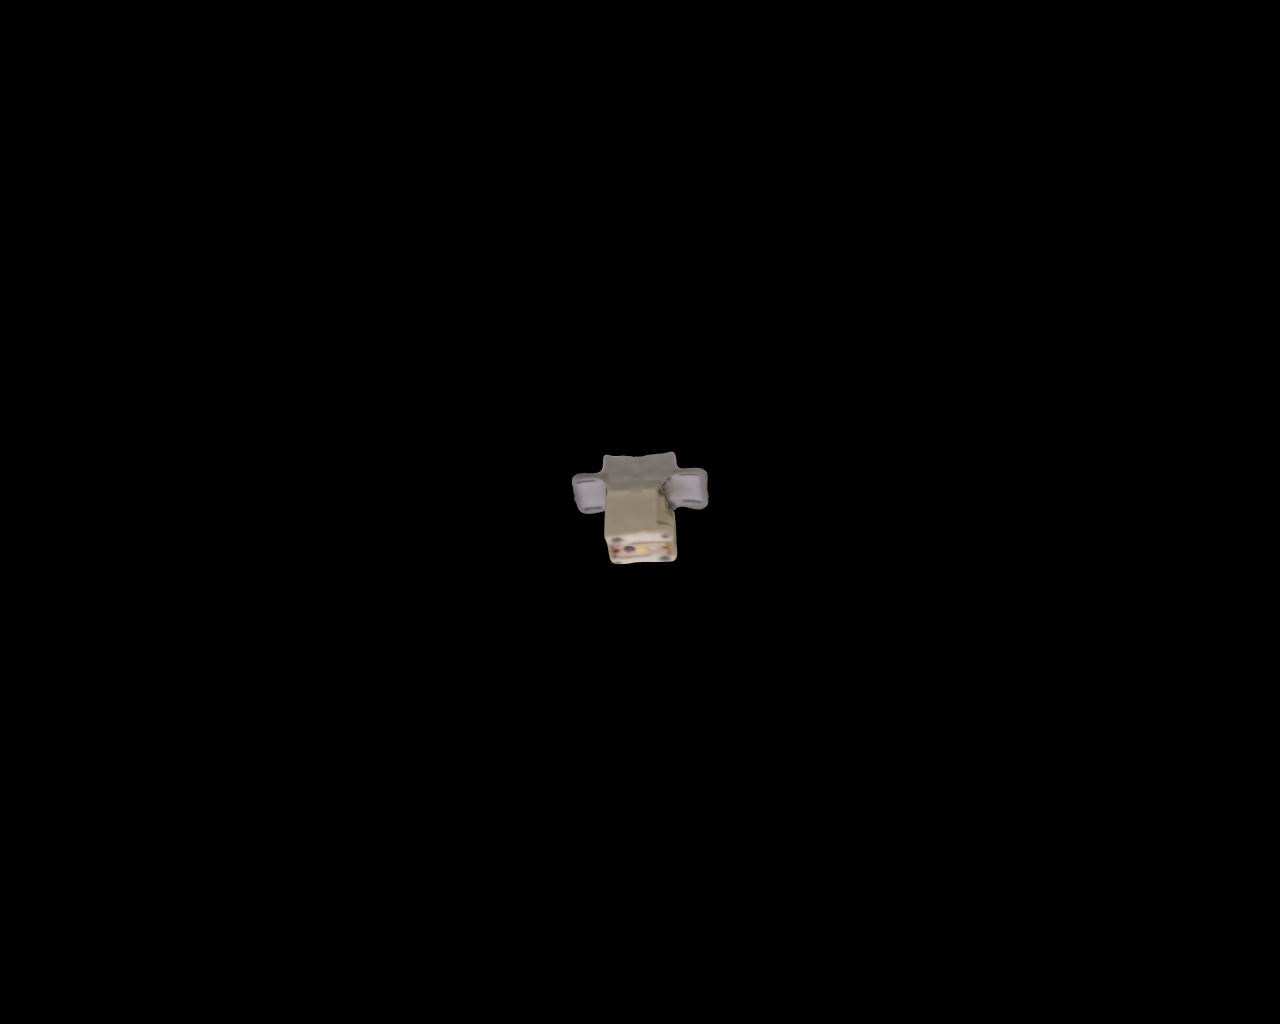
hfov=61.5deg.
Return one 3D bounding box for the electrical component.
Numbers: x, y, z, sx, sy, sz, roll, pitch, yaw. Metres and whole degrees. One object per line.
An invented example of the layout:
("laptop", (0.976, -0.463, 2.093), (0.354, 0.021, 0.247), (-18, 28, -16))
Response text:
("electrical component", (0.001, -0.003, 0.650), (0.081, 0.064, 0.042), (-3, -32, 5))
